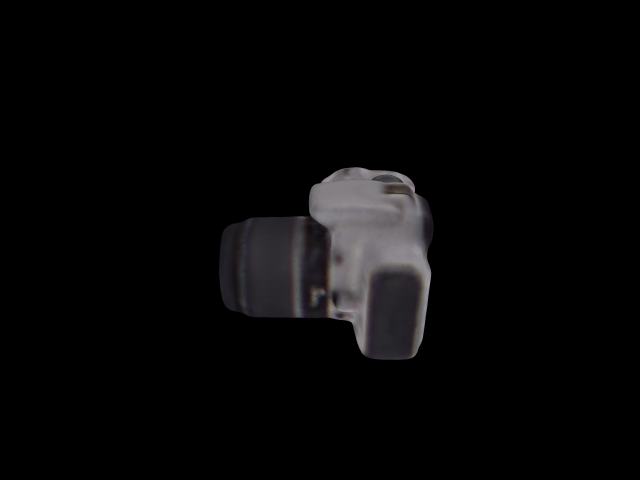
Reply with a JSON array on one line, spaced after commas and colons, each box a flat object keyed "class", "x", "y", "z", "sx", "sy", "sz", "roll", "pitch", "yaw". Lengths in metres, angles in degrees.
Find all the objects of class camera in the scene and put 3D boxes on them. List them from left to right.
[{"class": "camera", "x": 0.004, "y": 0.001, "z": 0.400, "sx": 0.137, "sy": 0.101, "sz": 0.143, "roll": 0, "pitch": 32, "yaw": 0}]
